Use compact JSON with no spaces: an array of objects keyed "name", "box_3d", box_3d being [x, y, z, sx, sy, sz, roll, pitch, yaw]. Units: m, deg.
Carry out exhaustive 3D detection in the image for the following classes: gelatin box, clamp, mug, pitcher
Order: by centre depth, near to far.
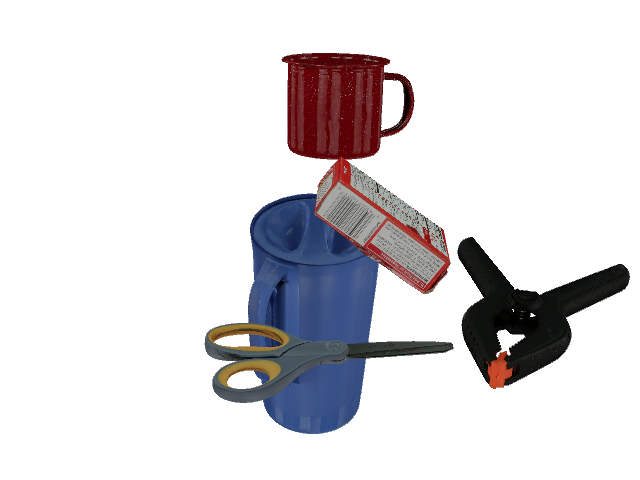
[{"name":"gelatin box","box_3d":[0.039,-0.010,0.679,0.089,0.030,0.073,36,14,-8]},{"name":"mug","box_3d":[0.024,-0.117,0.927,0.117,0.081,0.093,-2,16,-13]},{"name":"clamp","box_3d":[0.175,0.060,0.968,0.165,0.036,0.209,14,33,25]},{"name":"pitcher","box_3d":[-0.013,0.087,1.113,0.149,0.243,0.145,-7,34,-13]}]

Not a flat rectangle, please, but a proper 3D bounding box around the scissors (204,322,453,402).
[{"name":"scissors","box_3d":[0.001,0.101,0.851,0.202,0.016,0.096,6,35,10]}]
